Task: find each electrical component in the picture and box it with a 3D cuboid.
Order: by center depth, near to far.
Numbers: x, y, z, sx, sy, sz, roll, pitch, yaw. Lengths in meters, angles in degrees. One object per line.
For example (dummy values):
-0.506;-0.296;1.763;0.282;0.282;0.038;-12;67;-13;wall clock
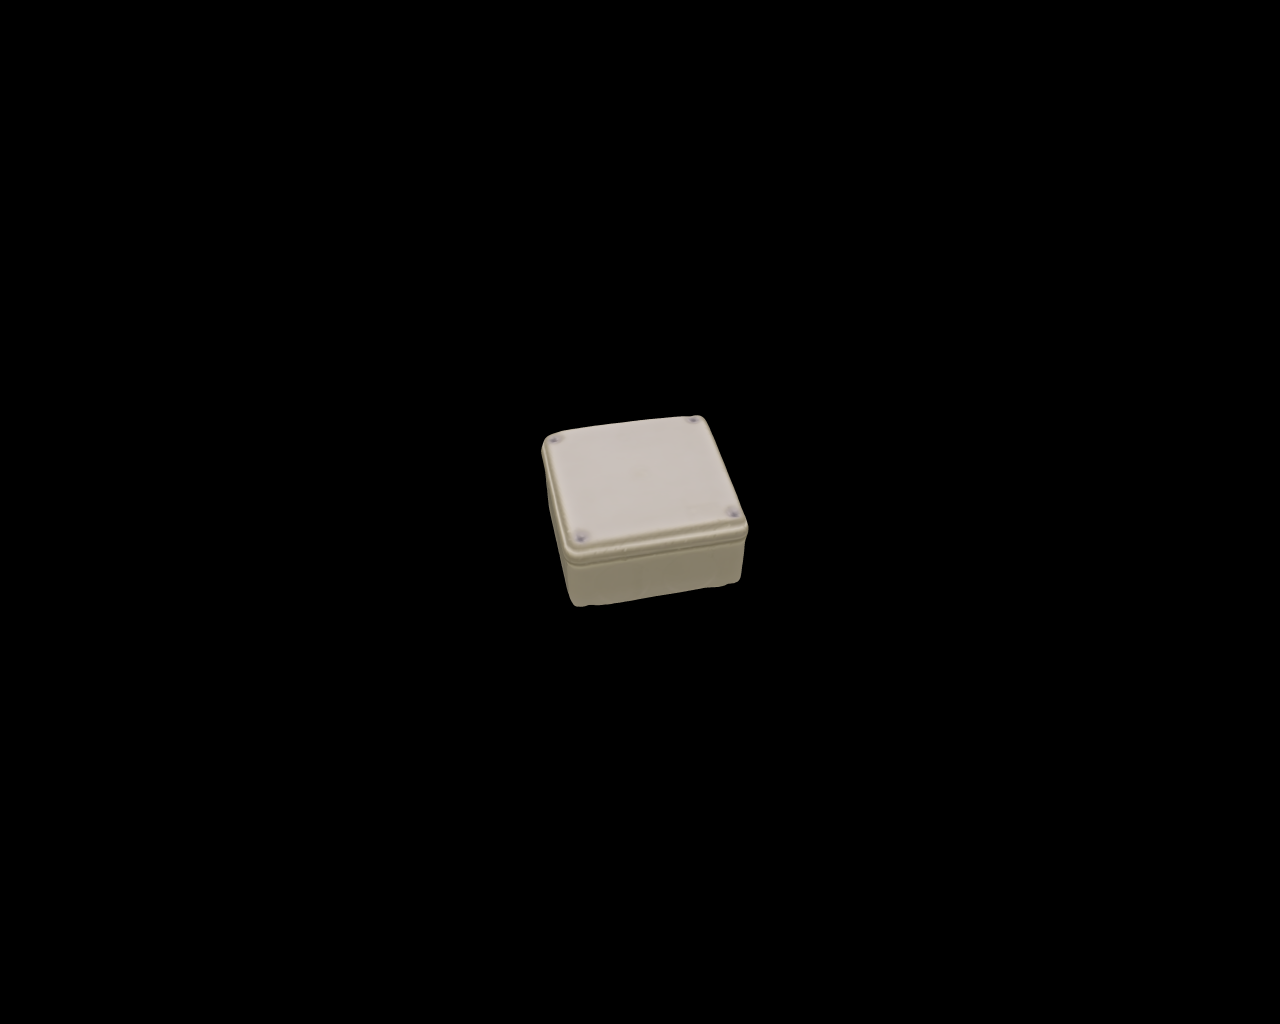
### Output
0.001;-0.003;0.650;0.109;0.056;0.109;-8;44;-8;electrical component
